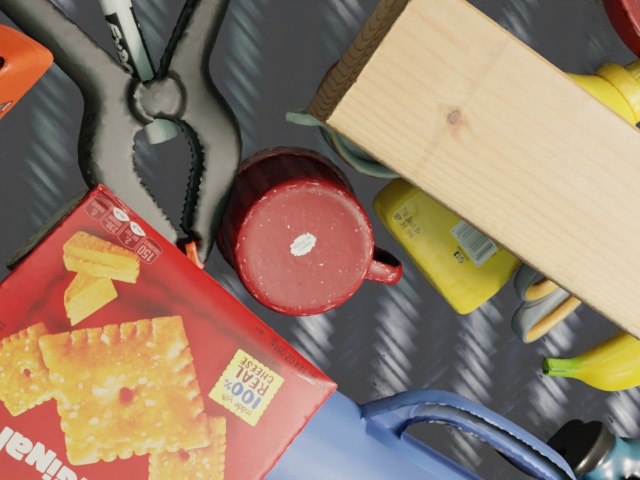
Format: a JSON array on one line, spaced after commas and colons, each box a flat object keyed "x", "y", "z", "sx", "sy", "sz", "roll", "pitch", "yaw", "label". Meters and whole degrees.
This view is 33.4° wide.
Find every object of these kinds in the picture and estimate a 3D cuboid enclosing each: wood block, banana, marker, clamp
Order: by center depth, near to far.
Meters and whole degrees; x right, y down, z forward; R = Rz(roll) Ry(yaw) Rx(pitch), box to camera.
[{"x": 0.106, "y": -0.045, "z": 0.577, "sx": 0.206, "sy": 0.090, "sz": 0.091, "roll": 34, "pitch": 95, "yaw": -12, "label": "wood block"}, {"x": -0.105, "y": -0.083, "z": 0.597, "sx": 0.164, "sy": 0.036, "sz": 0.210, "roll": -8, "pitch": 98, "yaw": -21, "label": "clamp"}, {"x": -0.111, "y": -0.115, "z": 0.621, "sx": 0.020, "sy": 0.020, "sz": 0.121, "roll": -19, "pitch": 106, "yaw": -4, "label": "marker"}, {"x": 0.235, "y": 0.032, "z": 0.703, "sx": 0.069, "sy": 0.037, "sz": 0.198, "roll": 36, "pitch": 96, "yaw": -27, "label": "banana"}]

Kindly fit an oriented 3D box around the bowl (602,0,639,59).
[{"x": 0.221, "y": -0.155, "z": 0.630, "sx": 0.161, "sy": 0.055, "sz": 0.162, "roll": 3, "pitch": 80, "yaw": -21, "label": "bowl"}]

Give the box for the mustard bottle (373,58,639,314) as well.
[{"x": 0.132, "y": -0.047, "z": 0.658, "sx": 0.191, "sy": 0.058, "sz": 0.096, "roll": -39, "pitch": 115, "yaw": 2, "label": "mustard bottle"}]

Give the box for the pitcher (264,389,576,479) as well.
[{"x": 0.033, "y": 0.165, "z": 0.662, "sx": 0.242, "sy": 0.145, "sz": 0.149, "roll": 36, "pitch": 60, "yaw": -13, "label": "pitcher"}]

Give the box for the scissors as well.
[{"x": 0.191, "y": -0.014, "z": 0.675, "sx": 0.202, "sy": 0.016, "sz": 0.096, "roll": -47, "pitch": 147, "yaw": 5, "label": "scissors"}]

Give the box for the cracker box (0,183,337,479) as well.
[{"x": -0.122, "y": 0.102, "z": 0.535, "sx": 0.164, "sy": 0.072, "sz": 0.213, "roll": 42, "pitch": 72, "yaw": -2, "label": "cracker box"}]

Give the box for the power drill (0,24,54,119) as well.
[{"x": -0.224, "y": -0.136, "z": 0.535, "sx": 0.185, "sy": 0.057, "sz": 0.187, "roll": -41, "pitch": 91, "yaw": 23, "label": "power drill"}]

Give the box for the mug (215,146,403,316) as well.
[{"x": -0.004, "y": 0.001, "z": 0.636, "sx": 0.117, "sy": 0.081, "sz": 0.093, "roll": 24, "pitch": 99, "yaw": -14, "label": "mug"}]

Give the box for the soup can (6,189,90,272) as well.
[{"x": -0.125, "y": 0.029, "z": 0.630, "sx": 0.068, "sy": 0.068, "sz": 0.102, "roll": -41, "pitch": 106, "yaw": 2, "label": "soup can"}]
